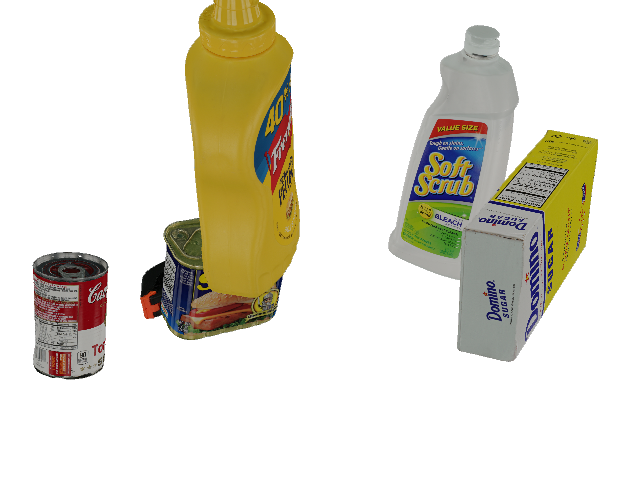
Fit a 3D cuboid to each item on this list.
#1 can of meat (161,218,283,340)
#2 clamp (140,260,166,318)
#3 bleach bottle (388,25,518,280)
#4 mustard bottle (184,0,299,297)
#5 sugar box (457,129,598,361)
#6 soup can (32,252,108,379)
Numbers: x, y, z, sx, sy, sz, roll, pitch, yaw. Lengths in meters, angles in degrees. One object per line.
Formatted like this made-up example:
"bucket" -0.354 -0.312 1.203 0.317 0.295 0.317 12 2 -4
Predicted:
"can of meat" -0.079 0.029 0.874 0.101 0.084 0.057 -10 43 -26
"clamp" -0.140 0.033 1.220 0.120 0.039 0.171 -2 33 25
"bleach bottle" 0.128 -0.086 1.015 0.103 0.251 0.068 23 40 24
"mustard bottle" -0.044 -0.064 0.617 0.058 0.192 0.096 9 44 11
"sugar box" 0.145 -0.001 0.731 0.048 0.093 0.176 11 31 22
"soup can" -0.234 0.070 0.994 0.068 0.102 0.068 5 19 -2
